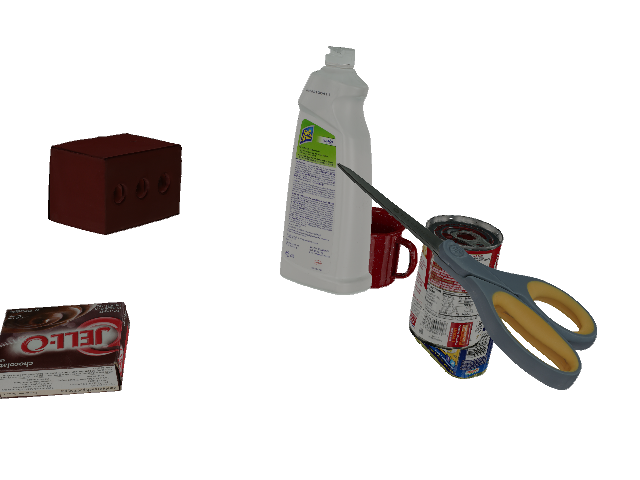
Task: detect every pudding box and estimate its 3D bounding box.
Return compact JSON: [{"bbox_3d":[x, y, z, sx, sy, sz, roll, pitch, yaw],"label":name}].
[{"bbox_3d":[-0.233,0.099,0.965,0.113,0.039,0.090,-5,33,-2],"label":"pudding box"}]

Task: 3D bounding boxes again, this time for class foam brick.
[{"bbox_3d":[-0.139,-0.040,0.727,0.051,0.053,0.078,15,20,30],"label":"foam brick"}]

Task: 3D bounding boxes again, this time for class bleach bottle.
[{"bbox_3d":[0.016,-0.076,1.126,0.103,0.251,0.067,15,16,35],"label":"bleach bottle"}]

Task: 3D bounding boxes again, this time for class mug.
[{"bbox_3d":[0.072,0.014,1.382,0.117,0.081,0.093,17,27,25],"label":"mug"}]

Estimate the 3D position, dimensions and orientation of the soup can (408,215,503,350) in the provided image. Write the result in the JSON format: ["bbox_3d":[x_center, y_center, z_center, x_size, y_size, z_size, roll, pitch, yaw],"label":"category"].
[{"bbox_3d":[0.118,0.037,0.941,0.068,0.102,0.068,7,24,-3],"label":"soup can"}]

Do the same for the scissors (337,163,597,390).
[{"bbox_3d":[0.100,0.013,0.681,0.096,0.016,0.202,-9,49,-44],"label":"scissors"}]

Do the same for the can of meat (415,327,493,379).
[{"bbox_3d":[0.151,0.092,1.187,0.057,0.084,0.102,-14,40,-27],"label":"can of meat"}]
